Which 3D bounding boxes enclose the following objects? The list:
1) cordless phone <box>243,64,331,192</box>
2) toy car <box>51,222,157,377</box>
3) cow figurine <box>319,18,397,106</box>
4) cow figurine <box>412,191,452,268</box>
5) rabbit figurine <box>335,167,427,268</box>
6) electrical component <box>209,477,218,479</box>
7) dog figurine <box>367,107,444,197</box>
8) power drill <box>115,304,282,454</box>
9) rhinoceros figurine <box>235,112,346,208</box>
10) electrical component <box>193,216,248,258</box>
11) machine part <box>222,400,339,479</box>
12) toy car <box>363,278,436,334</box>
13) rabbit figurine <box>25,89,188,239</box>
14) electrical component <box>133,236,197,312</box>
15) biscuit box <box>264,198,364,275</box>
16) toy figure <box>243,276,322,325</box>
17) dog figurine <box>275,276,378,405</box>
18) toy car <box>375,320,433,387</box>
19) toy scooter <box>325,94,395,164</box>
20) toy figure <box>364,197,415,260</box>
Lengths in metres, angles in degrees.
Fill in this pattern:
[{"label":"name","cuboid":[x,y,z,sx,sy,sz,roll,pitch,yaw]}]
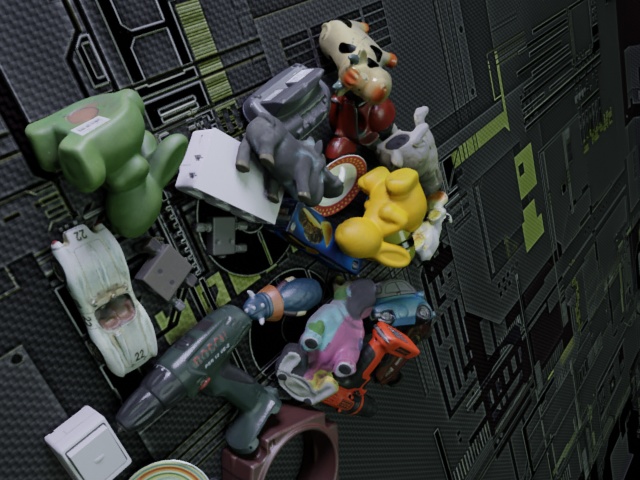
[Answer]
[{"label":"cordless phone","cuboid":[-0.034,-0.177,0.882,0.146,0.089,0.184,-47,136,-31]},{"label":"toy car","cuboid":[-0.267,0.076,0.673,0.073,0.056,0.201,-32,117,-39]},{"label":"cow figurine","cuboid":[0.059,-0.296,0.887,0.127,0.195,0.085,-1,139,-37]},{"label":"cow figurine","cuboid":[0.241,-0.023,1.171,0.167,0.068,0.098,-56,135,-22]},{"label":"rabbit figurine","cuboid":[0.095,-0.027,0.928,0.173,0.122,0.162,-39,127,-27]},{"label":"electrical component","cuboid":[-0.158,0.394,0.807,0.048,0.075,0.119,-19,105,-41]},{"label":"dog figurine","cuboid":[0.186,-0.138,1.056,0.172,0.121,0.190,-57,131,-37]},{"label":"power drill","cuboid":[-0.161,0.226,0.791,0.207,0.086,0.232,53,56,-26]},{"label":"rhinoceros figurine","cuboid":[-0.038,-0.110,0.791,0.190,0.073,0.112,35,59,-40]},{"label":"electrical component","cuboid":[-0.149,-0.004,0.809,0.094,0.021,0.063,-3,97,-46]},{"label":"machine part","cuboid":[-0.059,0.389,0.899,0.201,0.087,0.200,-8,100,-43]},{"label":"toy car","cuboid":[0.142,0.130,1.075,0.161,0.109,0.103,1,68,-30]},{"label":"rabbit figurine","cuboid":[-0.247,-0.087,0.661,0.159,0.121,0.170,-53,146,-37]},{"label":"electrical component","cuboid":[-0.212,0.041,0.733,0.102,0.045,0.078,46,60,-39]},{"label":"biscuit box","cuboid":[-0.002,-0.003,0.930,0.202,0.063,0.059,32,72,-42]},{"label":"toy figure","cuboid":[-0.065,0.101,0.881,0.154,0.064,0.057,-12,141,-39]},{"label":"dog figurine","cuboid":[0.023,0.158,0.944,0.108,0.191,0.219,37,35,-3]},{"label":"toy car","cuboid":[0.183,0.225,1.153,0.202,0.053,0.089,-50,130,-31]},{"label":"toy scooter","cuboid":[0.066,-0.221,0.957,0.184,0.075,0.135,-46,141,-25]},{"label":"toy figure","cuboid":[0.134,-0.033,1.045,0.082,0.089,0.180,-21,110,-40]}]
